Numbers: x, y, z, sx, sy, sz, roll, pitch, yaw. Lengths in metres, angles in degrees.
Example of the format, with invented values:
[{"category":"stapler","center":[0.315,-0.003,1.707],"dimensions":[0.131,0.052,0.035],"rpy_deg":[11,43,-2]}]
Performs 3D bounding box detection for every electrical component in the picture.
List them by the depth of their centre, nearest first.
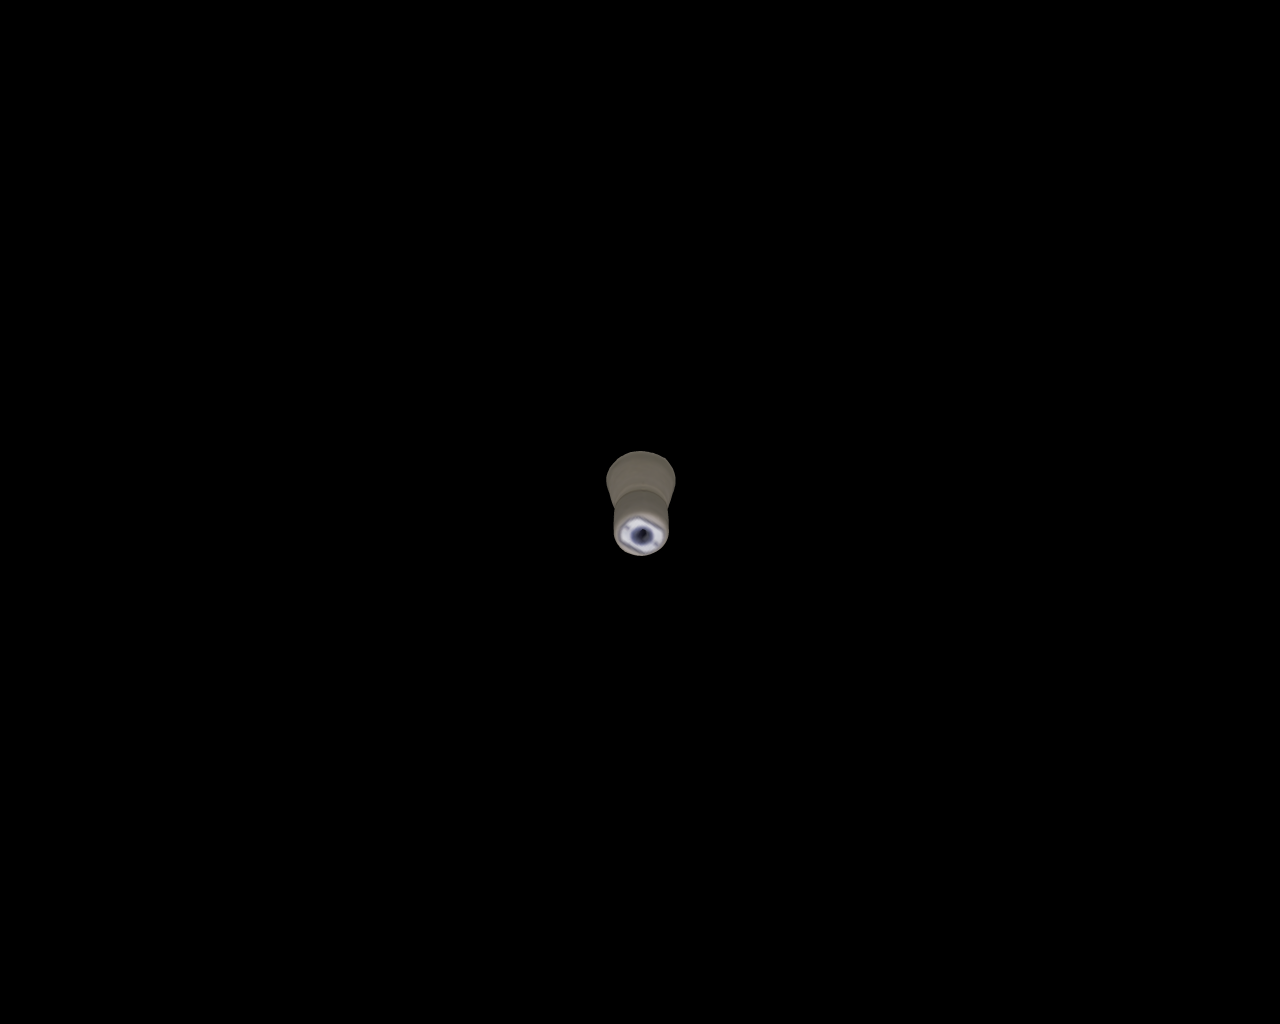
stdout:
[{"category":"electrical component","center":[0.001,-0.003,0.650],"dimensions":[0.044,0.044,0.065],"rpy_deg":[0,34,0]}]
